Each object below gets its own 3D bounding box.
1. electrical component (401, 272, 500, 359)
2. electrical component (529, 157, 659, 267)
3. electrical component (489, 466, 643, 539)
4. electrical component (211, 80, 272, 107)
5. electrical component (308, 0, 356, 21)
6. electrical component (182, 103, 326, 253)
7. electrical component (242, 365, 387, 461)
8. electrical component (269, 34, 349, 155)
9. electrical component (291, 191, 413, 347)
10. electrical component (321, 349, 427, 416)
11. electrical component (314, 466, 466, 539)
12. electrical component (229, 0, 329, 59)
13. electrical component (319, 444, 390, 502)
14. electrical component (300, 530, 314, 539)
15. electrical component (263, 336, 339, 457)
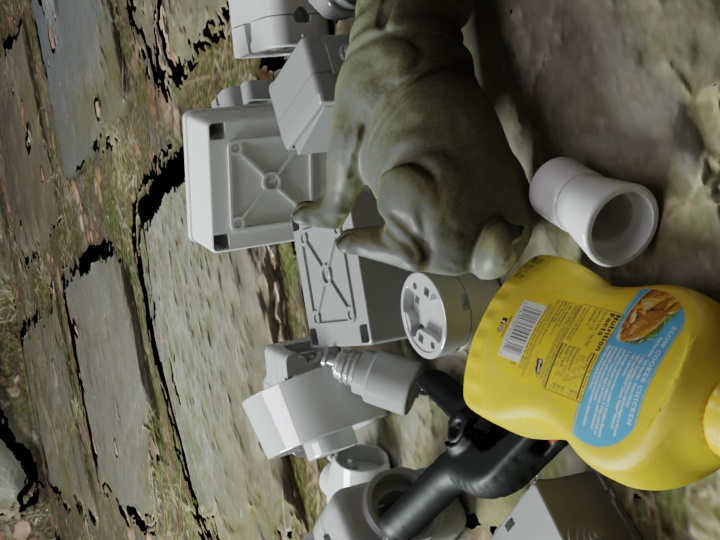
[{"bbox_3d":[0.060,0.025,0.684,0.055,0.047,0.055,30,125,57],"label":"electrical component"},{"bbox_3d":[0.117,-0.034,0.558,0.065,0.044,0.044,-135,43,-57],"label":"electrical component"},{"bbox_3d":[0.119,0.172,0.612,0.099,0.048,0.099,66,149,34],"label":"electrical component"},{"bbox_3d":[-0.096,-0.125,0.943,0.078,0.058,0.057,-27,71,63],"label":"electrical component"},{"bbox_3d":[-0.008,-0.199,0.754,0.062,0.043,0.043,10,107,61],"label":"electrical component"},{"bbox_3d":[-0.084,-0.077,0.874,0.056,0.109,0.108,28,123,55],"label":"electrical component"},{"bbox_3d":[-0.031,0.113,0.835,0.108,0.108,0.060,-39,69,61],"label":"electrical component"},{"bbox_3d":[-0.018,-0.128,0.776,0.096,0.062,0.061,-41,61,60],"label":"electrical component"},{"bbox_3d":[0.000,0.000,0.788,0.109,0.056,0.108,-11,88,64],"label":"electrical component"},{"bbox_3d":[0.010,0.076,0.776,0.078,0.040,0.040,18,124,13],"label":"electrical component"},{"bbox_3d":[0.022,0.176,0.754,0.053,0.095,0.059,66,150,29],"label":"electrical component"},{"bbox_3d":[-0.066,-0.204,0.859,0.095,0.054,0.059,10,107,63],"label":"electrical component"},{"bbox_3d":[-0.007,0.177,0.873,0.079,0.044,0.077,34,129,56],"label":"electrical component"},{"bbox_3d":[-0.026,0.266,0.885,0.064,0.099,0.099,18,114,55],"label":"electrical component"},{"bbox_3d":[-0.049,0.107,0.928,0.056,0.050,0.089,16,112,62],"label":"electrical component"}]
